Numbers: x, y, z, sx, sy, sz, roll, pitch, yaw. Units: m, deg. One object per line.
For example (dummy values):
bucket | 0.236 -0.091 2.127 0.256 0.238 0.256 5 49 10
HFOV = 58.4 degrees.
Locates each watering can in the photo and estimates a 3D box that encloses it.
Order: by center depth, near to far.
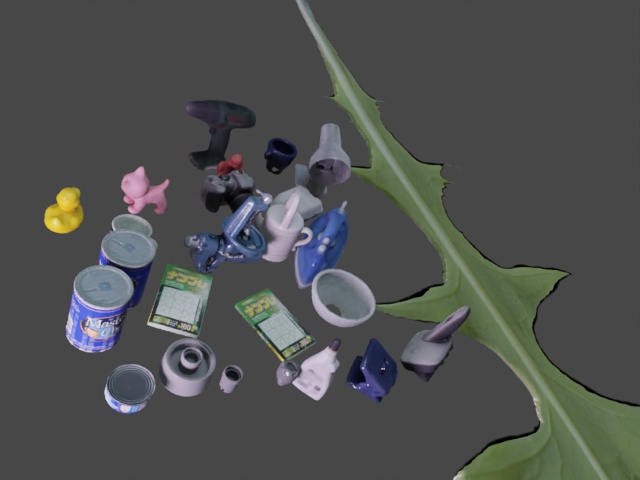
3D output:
watering can | -0.099 -0.046 1.436 0.173 0.194 0.100 8 43 -25

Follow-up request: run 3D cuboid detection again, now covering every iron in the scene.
iron | 0.014 0.005 1.493 0.118 0.141 0.258 28 38 -2

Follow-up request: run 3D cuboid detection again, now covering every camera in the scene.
camera | -0.222 -0.113 1.508 0.144 0.100 0.136 -6 50 -37

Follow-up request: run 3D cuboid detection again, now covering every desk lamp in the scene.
desk lamp | 0.006 -0.223 1.684 0.118 0.213 0.203 13 41 -20

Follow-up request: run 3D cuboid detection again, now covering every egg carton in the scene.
egg carton | -0.066 -0.093 1.610 0.107 0.069 0.151 42 40 15

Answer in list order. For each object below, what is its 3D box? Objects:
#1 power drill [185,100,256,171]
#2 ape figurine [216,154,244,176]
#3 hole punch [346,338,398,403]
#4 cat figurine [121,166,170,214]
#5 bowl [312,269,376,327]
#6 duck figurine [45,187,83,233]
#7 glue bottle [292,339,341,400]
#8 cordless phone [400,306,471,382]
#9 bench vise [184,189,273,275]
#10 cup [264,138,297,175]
power drill | -0.291 -0.296 1.582 0.230 0.208 0.075 -17 57 -43
ape figurine | -0.243 -0.202 1.602 0.076 0.092 0.077 -20 59 -44
hole punch | 0.128 0.291 1.286 0.101 0.091 0.109 30 38 1
cat figurine | -0.423 -0.124 1.380 0.128 0.117 0.067 -5 49 -36
bowl | 0.047 0.154 1.401 0.168 0.074 0.167 18 39 -15
duck figurine | -0.560 -0.073 1.263 0.077 0.086 0.104 23 38 -8
glue bottle | 0.005 0.258 1.178 0.078 0.173 0.037 35 38 7
cordless phone | 0.282 0.236 1.369 0.094 0.185 0.148 35 38 8
bench vise | -0.196 -0.013 1.316 0.121 0.219 0.208 44 40 18
cup | -0.133 -0.240 1.712 0.091 0.095 0.118 43 40 16
